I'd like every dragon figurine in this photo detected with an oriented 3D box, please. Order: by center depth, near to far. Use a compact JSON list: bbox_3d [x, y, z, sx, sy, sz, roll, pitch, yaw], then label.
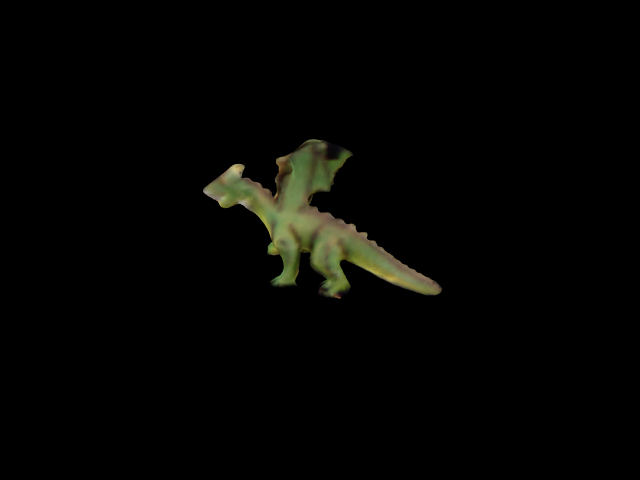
[{"bbox_3d":[0.003,-0.043,0.850,0.410,0.238,0.124,7,25,14],"label":"dragon figurine"}]
